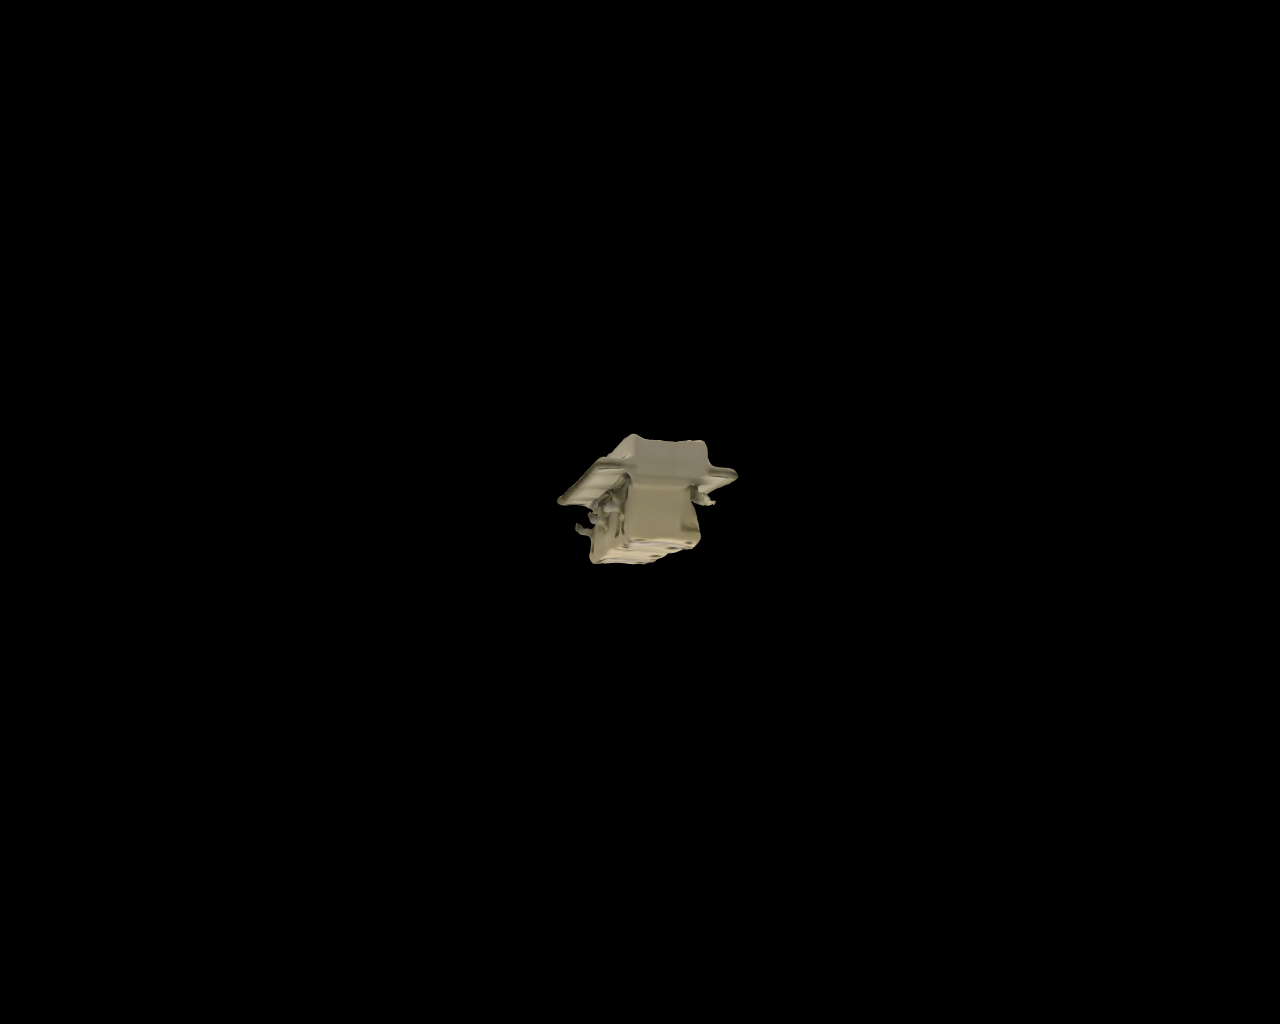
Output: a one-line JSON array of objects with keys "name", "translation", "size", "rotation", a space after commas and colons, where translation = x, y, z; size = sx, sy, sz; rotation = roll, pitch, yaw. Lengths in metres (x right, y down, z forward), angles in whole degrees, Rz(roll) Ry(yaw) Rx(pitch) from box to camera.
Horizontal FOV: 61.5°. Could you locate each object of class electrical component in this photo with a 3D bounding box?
[{"name": "electrical component", "translation": [0.001, -0.003, 0.650], "size": [0.079, 0.063, 0.121], "rotation": [3, -10, -15]}]
